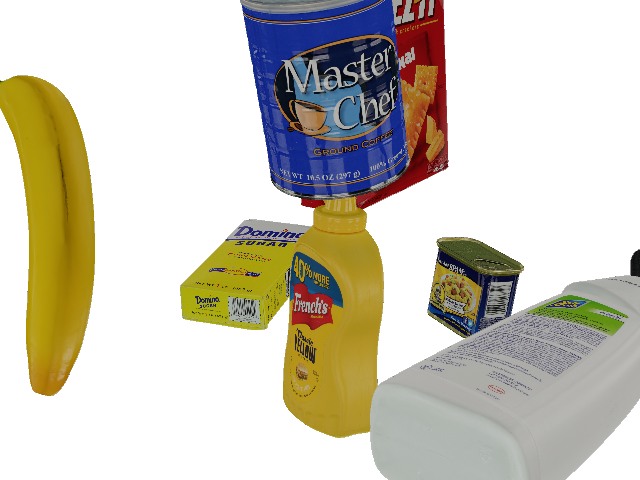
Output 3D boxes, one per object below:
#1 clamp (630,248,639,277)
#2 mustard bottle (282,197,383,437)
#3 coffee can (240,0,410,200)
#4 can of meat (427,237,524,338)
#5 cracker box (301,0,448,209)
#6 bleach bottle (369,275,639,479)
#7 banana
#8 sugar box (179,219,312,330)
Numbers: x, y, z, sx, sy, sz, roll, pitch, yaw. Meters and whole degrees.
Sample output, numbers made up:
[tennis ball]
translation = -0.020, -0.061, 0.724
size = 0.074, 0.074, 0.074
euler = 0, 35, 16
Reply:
[clamp]
translation = 0.299, 0.069, 0.969
size = 0.171, 0.039, 0.120
euler = -33, 38, -26
[mustard bottle]
translation = 0.011, 0.049, 0.834
size = 0.058, 0.192, 0.096
euler = -5, 18, -29
[coffee can]
translation = 0.005, -0.113, 0.740
size = 0.103, 0.140, 0.103
euler = -7, 29, 4
[can of meat]
translation = 0.161, 0.052, 1.127
size = 0.057, 0.084, 0.102
euler = -2, 20, -30
[cracker box]
translation = 0.049, -0.150, 0.995
size = 0.072, 0.214, 0.163
euler = 13, 26, 39
[bleach bottle]
translation = 0.144, 0.074, 0.610
size = 0.103, 0.068, 0.250
euler = 19, 29, 41
[banana]
translation = -0.152, -0.016, 0.598
size = 0.037, 0.198, 0.070
euler = 0, -22, -36
[sugar box]
translation = -0.070, 0.032, 1.137
size = 0.093, 0.048, 0.176
euler = 7, 29, 17
